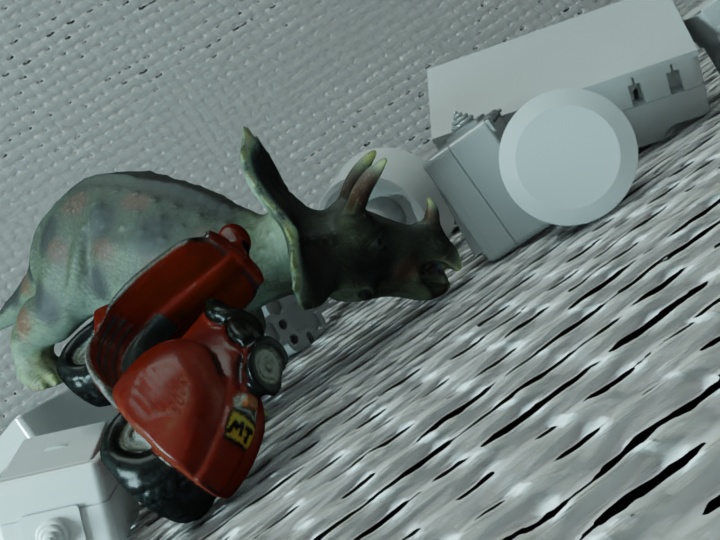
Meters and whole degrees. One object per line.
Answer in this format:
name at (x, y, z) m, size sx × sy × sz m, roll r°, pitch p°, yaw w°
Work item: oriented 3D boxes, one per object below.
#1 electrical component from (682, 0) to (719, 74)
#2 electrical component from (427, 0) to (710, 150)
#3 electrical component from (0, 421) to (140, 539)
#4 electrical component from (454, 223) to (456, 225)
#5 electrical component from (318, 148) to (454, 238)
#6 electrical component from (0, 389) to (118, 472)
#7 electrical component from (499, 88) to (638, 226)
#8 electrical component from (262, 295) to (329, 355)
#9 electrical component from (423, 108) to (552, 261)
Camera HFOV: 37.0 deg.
electrical component at (0.302, -0.188, 0.761) m, size 0.121 × 0.063 × 0.078 m, roll -33°, pitch 6°, yaw 1°
electrical component at (0.149, -0.128, 0.789) m, size 0.186 × 0.060 × 0.105 m, roll -17°, pitch 35°, yaw 14°
electrical component at (-0.165, 0.126, 0.598) m, size 0.062 × 0.061 × 0.096 m, roll -12°, pitch 5°, yaw -2°
electrical component at (0.088, -0.062, 0.978) m, size 0.048 × 0.048 × 0.062 m, roll -32°, pitch 13°, yaw 10°
electrical component at (0.017, -0.039, 0.877) m, size 0.108 × 0.108 × 0.060 m, roll -29°, pitch 13°, yaw 34°
electrical component at (-0.232, 0.137, 0.838) m, size 0.109 × 0.056 × 0.109 m, roll -44°, pitch -9°, yaw 38°
electrical component at (0.126, -0.069, 0.649) m, size 0.080 × 0.080 × 0.051 m, roll -32°, pitch 1°, yaw 15°
electrical component at (-0.071, 0.044, 0.890) m, size 0.057 × 0.058 × 0.078 m, roll -24°, pitch 11°, yaw 43°
electrical component at (0.084, -0.061, 0.721) m, size 0.061 × 0.096 × 0.061 m, roll -34°, pitch 5°, yaw 21°
